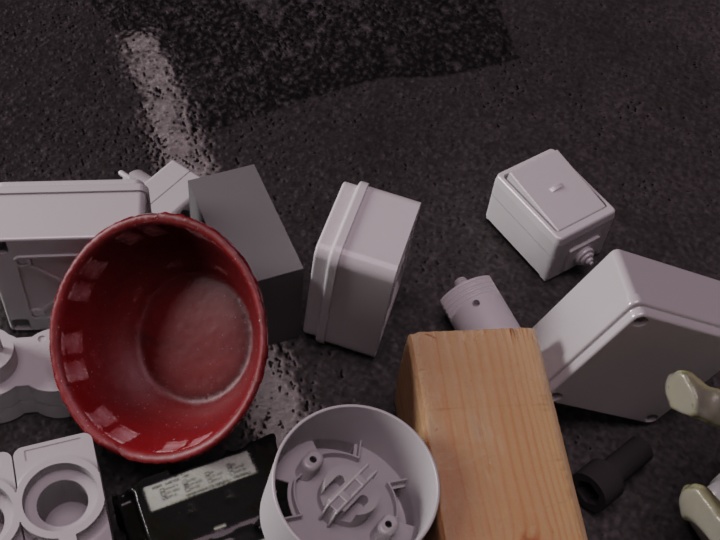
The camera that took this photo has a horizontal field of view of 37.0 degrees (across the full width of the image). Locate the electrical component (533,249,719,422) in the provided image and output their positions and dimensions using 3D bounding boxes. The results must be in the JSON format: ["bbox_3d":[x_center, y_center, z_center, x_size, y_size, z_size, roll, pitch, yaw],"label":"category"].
[{"bbox_3d":[0.189,0.048,0.742,0.109,0.108,0.056,15,45,-27],"label":"electrical component"}]

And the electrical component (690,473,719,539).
[{"bbox_3d":[0.273,0.158,0.719,0.095,0.053,0.059,-18,56,-18],"label":"electrical component"}]

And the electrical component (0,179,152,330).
[{"bbox_3d":[-0.203,-0.009,0.769,0.109,0.108,0.056,-2,52,-7],"label":"electrical component"}]

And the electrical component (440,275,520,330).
[{"bbox_3d":[0.092,0.038,0.801,0.043,0.043,0.081,-16,56,-17],"label":"electrical component"}]

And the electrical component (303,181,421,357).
[{"bbox_3d":[0.000,0.000,0.779,0.057,0.113,0.078,18,53,4],"label":"electrical component"}]

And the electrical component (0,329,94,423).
[{"bbox_3d":[-0.251,0.064,0.731,0.138,0.073,0.052,-3,53,-8],"label":"electrical component"}]

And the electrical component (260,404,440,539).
[{"bbox_3d":[-0.008,0.136,0.638,0.099,0.064,0.099,15,42,-14],"label":"electrical component"}]

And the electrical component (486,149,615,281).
[{"bbox_3d":[0.156,-0.043,0.858,0.062,0.061,0.096,-26,59,-23],"label":"electrical component"}]

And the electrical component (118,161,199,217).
[{"bbox_3d":[-0.168,-0.053,0.845,0.077,0.047,0.065,32,56,18],"label":"electrical component"}]

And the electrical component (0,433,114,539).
[{"bbox_3d":[-0.231,0.166,0.662,0.150,0.061,0.089,-12,55,-14],"label":"electrical component"}]
